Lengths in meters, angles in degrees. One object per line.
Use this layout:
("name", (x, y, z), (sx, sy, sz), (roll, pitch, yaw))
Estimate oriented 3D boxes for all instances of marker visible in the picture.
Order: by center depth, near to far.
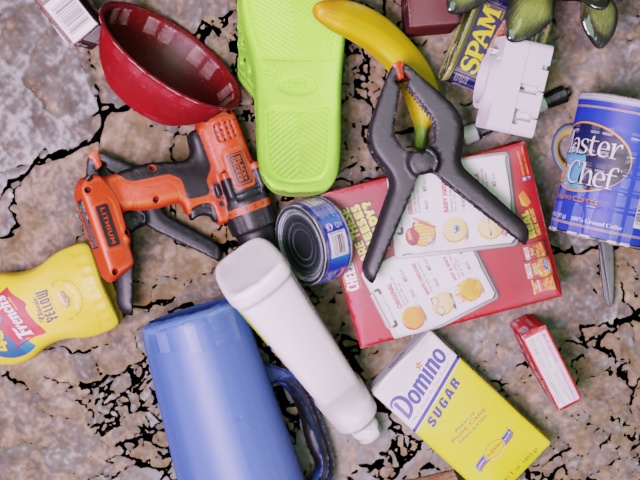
("marker", (0.204, -0.131, 1.110), (0.121, 0.020, 0.020), (-23, 95, 2))

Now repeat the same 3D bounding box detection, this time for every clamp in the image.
("clamp", (0.111, -0.071, 1.039), (0.164, 0.036, 0.210), (-7, 89, 1))
("clamp", (-0.198, -0.010, 1.106), (0.120, 0.039, 0.171), (-41, 92, -15))

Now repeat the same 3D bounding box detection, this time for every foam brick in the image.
("foam brick", (0.109, -0.236, 1.070), (0.051, 0.078, 0.053), (-5, 93, 0))

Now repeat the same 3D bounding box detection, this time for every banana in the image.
("banana", (0.068, -0.180, 1.068), (0.197, 0.037, 0.069), (47, 53, -29))

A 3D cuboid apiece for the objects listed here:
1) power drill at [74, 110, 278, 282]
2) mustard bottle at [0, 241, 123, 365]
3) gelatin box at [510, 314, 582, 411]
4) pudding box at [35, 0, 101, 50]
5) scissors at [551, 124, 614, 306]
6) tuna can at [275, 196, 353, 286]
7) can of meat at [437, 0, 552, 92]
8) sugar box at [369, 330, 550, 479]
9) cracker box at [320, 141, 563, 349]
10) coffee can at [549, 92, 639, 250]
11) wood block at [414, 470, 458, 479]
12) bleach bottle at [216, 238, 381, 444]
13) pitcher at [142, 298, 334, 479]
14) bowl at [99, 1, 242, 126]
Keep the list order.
("power drill", (-0.139, -0.023, 1.074), (0.187, 0.057, 0.184), (-21, 92, -22))
("mustard bottle", (-0.310, 0.076, 1.108), (0.191, 0.058, 0.096), (-20, 96, 2))
("gelatin box", (0.233, 0.125, 1.108), (0.030, 0.073, 0.089), (-28, 95, 3))
("pudding box", (-0.259, -0.245, 1.061), (0.039, 0.090, 0.113), (-36, 96, 5))
("scissors", (0.280, -0.036, 1.122), (0.096, 0.016, 0.202), (10, 95, 0))
("tuna can", (-0.007, 0.001, 1.059), (0.033, 0.086, 0.086), (-18, 97, -35))
("can of meat", (0.178, -0.195, 1.086), (0.084, 0.057, 0.102), (21, 96, -5))
("sugar box", (0.147, 0.183, 1.127), (0.176, 0.048, 0.093), (42, 94, -5))
("cracker box", (0.122, 0.003, 1.097), (0.213, 0.072, 0.164), (-15, 94, 2))
("coffee can", (0.293, -0.068, 1.058), (0.103, 0.103, 0.140), (11, 96, -2))
("wood block", (0.055, 0.319, 1.117), (0.206, 0.091, 0.090), (-13, 97, 1))
("bleach bottle", (-0.007, 0.116, 1.070), (0.068, 0.103, 0.250), (-36, 116, -4))
("pitcher", (-0.089, 0.184, 1.094), (0.145, 0.149, 0.243), (-15, 92, 17))
("bowl", (-0.157, -0.162, 1.044), (0.162, 0.162, 0.055), (37, 114, -4))
